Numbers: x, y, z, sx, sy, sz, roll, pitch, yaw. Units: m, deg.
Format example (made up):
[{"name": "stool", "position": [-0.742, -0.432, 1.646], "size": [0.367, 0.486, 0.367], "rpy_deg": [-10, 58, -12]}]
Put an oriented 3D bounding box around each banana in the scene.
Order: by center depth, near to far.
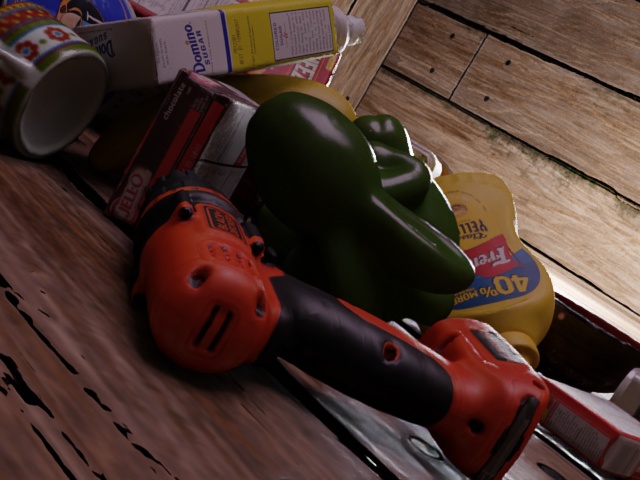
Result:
[{"name": "banana", "position": [-0.057, -0.080, 0.706], "size": [0.197, 0.037, 0.070], "rpy_deg": [-5, 48, -18]}]

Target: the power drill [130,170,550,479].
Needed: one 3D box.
[{"name": "power drill", "position": [0.000, 0.035, 0.495], "size": [0.187, 0.057, 0.184], "rpy_deg": [25, 13, -17]}]

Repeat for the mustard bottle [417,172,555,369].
[{"name": "mustard bottle", "position": [0.111, 0.033, 0.749], "size": [0.191, 0.096, 0.058], "rpy_deg": [-105, -176, -47]}]

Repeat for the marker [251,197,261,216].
[{"name": "marker", "position": [-0.005, 0.001, 0.822], "size": [0.121, 0.020, 0.020], "rpy_deg": [33, 8, 16]}]

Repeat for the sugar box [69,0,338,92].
[{"name": "sugar box", "position": [-0.077, -0.127, 0.687], "size": [0.094, 0.048, 0.175], "rpy_deg": [1, 12, 37]}]

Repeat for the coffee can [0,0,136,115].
[{"name": "coffee can", "position": [-0.198, -0.141, 0.694], "size": [0.103, 0.103, 0.140], "rpy_deg": [34, 9, 23]}]

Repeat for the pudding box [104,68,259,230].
[{"name": "pudding box", "position": [-0.072, -0.047, 0.618], "size": [0.039, 0.090, 0.113], "rpy_deg": [32, 7, 9]}]

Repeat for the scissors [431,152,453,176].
[{"name": "scissors", "position": [0.126, -0.005, 0.969], "size": [0.202, 0.016, 0.096], "rpy_deg": [53, 41, 5]}]

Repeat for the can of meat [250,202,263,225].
[{"name": "can of meat", "position": [0.010, -0.020, 0.764], "size": [0.102, 0.084, 0.057], "rpy_deg": [33, 9, 17]}]

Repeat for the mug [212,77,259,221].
[{"name": "mug", "position": [-0.072, -0.074, 0.790], "size": [0.081, 0.093, 0.117], "rpy_deg": [24, 13, -6]}]

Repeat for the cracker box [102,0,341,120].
[{"name": "cracker box", "position": [-0.111, -0.142, 0.863], "size": [0.213, 0.072, 0.164], "rpy_deg": [28, -28, -9]}]

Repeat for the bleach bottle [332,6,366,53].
[{"name": "bleach bottle", "position": [-0.060, -0.198, 1.033], "size": [0.250, 0.068, 0.103], "rpy_deg": [-11, 4, -32]}]

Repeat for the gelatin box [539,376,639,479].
[{"name": "gelatin box", "position": [0.185, 0.126, 0.693], "size": [0.089, 0.030, 0.073], "rpy_deg": [24, 9, -40]}]
